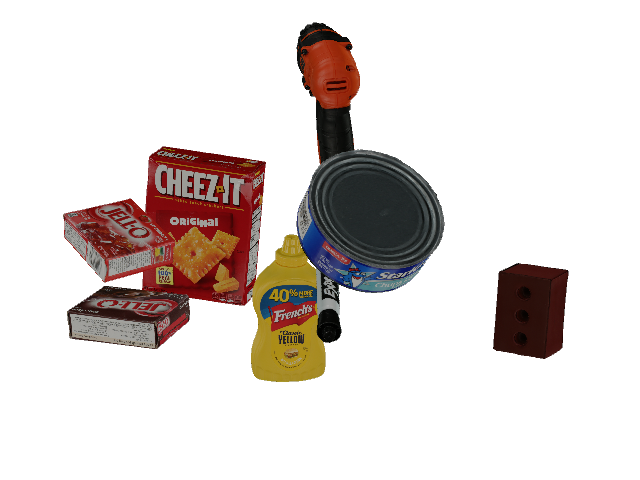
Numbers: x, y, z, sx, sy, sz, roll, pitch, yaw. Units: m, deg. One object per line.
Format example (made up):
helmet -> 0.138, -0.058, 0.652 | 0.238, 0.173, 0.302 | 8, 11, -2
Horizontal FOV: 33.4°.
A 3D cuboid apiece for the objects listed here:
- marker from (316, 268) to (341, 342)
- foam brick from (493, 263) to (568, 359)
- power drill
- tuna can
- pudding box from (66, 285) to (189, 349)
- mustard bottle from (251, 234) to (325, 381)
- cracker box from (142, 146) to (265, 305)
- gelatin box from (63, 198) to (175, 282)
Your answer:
marker -> 0.006, 0.044, 0.847 | 0.020, 0.020, 0.121 | 0, 27, 0
foam brick -> 0.196, 0.065, 0.994 | 0.053, 0.078, 0.051 | 8, 14, 30
power drill -> 0.009, -0.113, 1.053 | 0.057, 0.188, 0.184 | -7, 24, -1
tuna can -> 0.029, -0.011, 0.648 | 0.086, 0.086, 0.034 | 0, -33, -21
pudding box -> -0.218, 0.087, 1.220 | 0.114, 0.039, 0.090 | 3, 16, 17
mustard bottle -> -0.039, 0.085, 1.364 | 0.096, 0.192, 0.058 | -1, 20, -8
cracker box -> -0.175, -0.019, 1.588 | 0.164, 0.214, 0.072 | 9, 19, 9
gelatin box -> -0.191, -0.003, 1.005 | 0.073, 0.030, 0.089 | -16, 39, -34
